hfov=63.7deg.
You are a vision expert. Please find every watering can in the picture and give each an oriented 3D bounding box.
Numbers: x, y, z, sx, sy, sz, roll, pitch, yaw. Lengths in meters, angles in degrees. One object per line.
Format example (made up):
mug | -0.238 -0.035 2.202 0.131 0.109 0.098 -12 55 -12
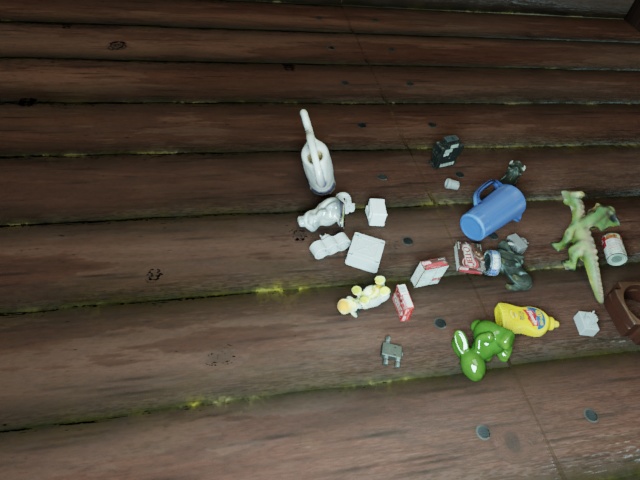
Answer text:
watering can | -0.016 -0.310 1.892 0.104 0.219 0.356 -14 49 2

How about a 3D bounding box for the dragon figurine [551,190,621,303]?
dragon figurine | 0.936 -0.012 1.778 0.122 0.237 0.420 2 45 -16

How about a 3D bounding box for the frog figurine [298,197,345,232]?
frog figurine | 0.005 -0.089 1.764 0.159 0.121 0.139 4 14 5
